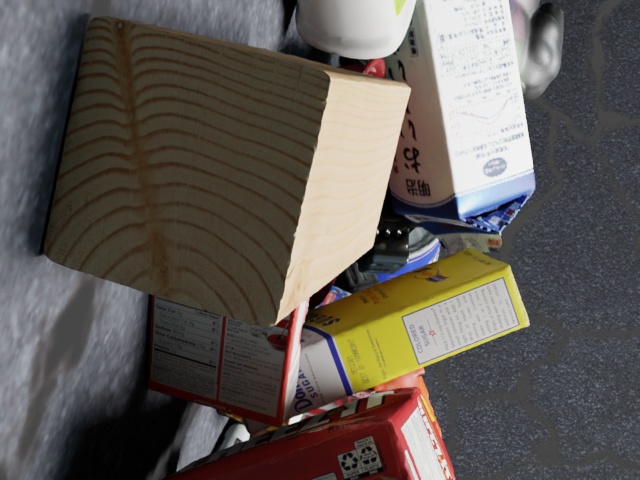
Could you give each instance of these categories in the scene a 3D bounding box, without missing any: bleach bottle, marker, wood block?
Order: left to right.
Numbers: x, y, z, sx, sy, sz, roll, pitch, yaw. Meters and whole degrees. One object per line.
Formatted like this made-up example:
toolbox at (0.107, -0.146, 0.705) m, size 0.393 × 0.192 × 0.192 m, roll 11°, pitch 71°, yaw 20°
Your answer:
marker at (-0.067, 0.157, 0.751) m, size 0.121 × 0.020 × 0.020 m, roll -62°, pitch 165°, yaw -52°
wood block at (-0.026, -0.035, 0.460) m, size 0.206 × 0.090 × 0.091 m, roll -31°, pitch 135°, yaw -76°
bleach bottle at (0.012, -0.190, 0.517) m, size 0.251 × 0.068 × 0.102 m, roll 69°, pitch 36°, yaw -71°

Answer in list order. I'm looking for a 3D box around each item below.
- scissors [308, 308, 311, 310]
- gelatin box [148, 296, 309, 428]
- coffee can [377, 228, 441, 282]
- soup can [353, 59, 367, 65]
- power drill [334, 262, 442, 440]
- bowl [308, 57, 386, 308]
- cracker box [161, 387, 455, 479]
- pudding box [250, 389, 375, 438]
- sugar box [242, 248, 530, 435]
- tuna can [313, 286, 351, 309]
scissors at (-0.008, 0.050, 0.935) m, size 0.096 × 0.016 × 0.201 m, roll 75°, pitch 32°, yaw -76°
gelatin box at (-0.045, 0.043, 0.527) m, size 0.030 × 0.073 × 0.089 m, roll -62°, pitch 164°, yaw -55°
coffee can at (0.061, 0.011, 1.005) m, size 0.140 × 0.103 × 0.102 m, roll 92°, pitch 17°, yaw -56°
soup can at (0.060, -0.142, 0.853) m, size 0.102 × 0.068 × 0.068 m, roll 72°, pitch 35°, yaw -74°
power drill at (0.036, 0.112, 0.962) m, size 0.188 × 0.057 × 0.184 m, roll 130°, pitch -58°, yaw -73°
bowl at (-0.006, -0.042, 0.666) m, size 0.162 × 0.055 × 0.162 m, roll 16°, pitch 89°, yaw -81°
cracker box at (-0.020, 0.135, 0.549) m, size 0.213 × 0.164 × 0.072 m, roll 23°, pitch 47°, yaw -81°
pudding box at (-0.013, 0.164, 0.868) m, size 0.039 × 0.090 × 0.113 m, roll -44°, pitch 149°, yaw -73°
sugar box at (0.029, 0.058, 0.654) m, size 0.093 × 0.176 × 0.048 m, roll -144°, pitch -145°, yaw -81°
tuna can at (0.003, 0.078, 0.817) m, size 0.086 × 0.034 × 0.086 m, roll 25°, pitch 88°, yaw -87°
